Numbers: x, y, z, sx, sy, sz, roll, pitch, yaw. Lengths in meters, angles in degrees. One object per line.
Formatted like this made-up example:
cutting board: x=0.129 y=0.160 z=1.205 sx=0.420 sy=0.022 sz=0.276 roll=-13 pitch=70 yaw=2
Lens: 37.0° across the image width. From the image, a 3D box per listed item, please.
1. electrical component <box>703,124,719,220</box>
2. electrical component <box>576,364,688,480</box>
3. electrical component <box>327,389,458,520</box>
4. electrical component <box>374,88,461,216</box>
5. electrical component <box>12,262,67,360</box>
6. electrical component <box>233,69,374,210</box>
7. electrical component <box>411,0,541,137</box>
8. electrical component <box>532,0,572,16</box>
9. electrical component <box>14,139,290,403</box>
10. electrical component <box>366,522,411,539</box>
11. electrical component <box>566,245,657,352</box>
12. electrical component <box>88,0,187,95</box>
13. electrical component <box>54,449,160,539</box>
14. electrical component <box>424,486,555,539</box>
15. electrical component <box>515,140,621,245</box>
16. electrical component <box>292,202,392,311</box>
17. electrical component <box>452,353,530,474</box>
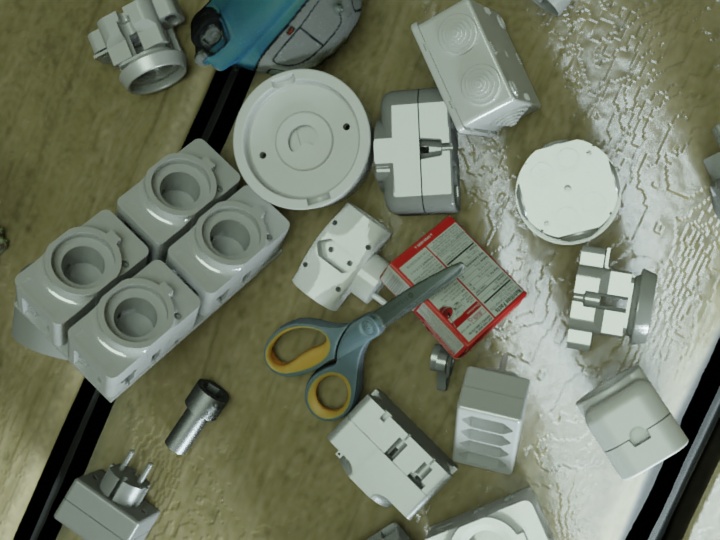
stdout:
electrical component: x=0.274 y=-0.069 z=0.777 sx=0.043 sy=0.077 sz=0.079 roll=-25 pitch=84 yaw=10
electrical component: x=0.196 y=0.108 z=0.781 sx=0.054 sy=0.095 sz=0.059 roll=-33 pitch=83 yaw=9
electrical component: x=0.023 y=0.145 z=0.838 sx=0.089 sy=0.050 sz=0.055 roll=44 pitch=97 yaw=9
electrical component: x=0.045 y=-0.091 z=0.835 sx=0.059 sy=0.054 sz=0.095 roll=-3 pitch=89 yaw=11
electrical component: x=-0.230 y=0.035 z=0.869 sx=0.099 sy=0.099 sz=0.064 roll=18 pitch=99 yaw=11
electrical component: x=-0.040 y=-0.099 z=0.849 sx=0.108 sy=0.060 sz=0.108 roll=0 pitch=89 yaw=11
electrical component: x=0.090 y=-0.151 z=0.806 sx=0.048 sy=0.100 sz=0.099 roll=-26 pitch=84 yaw=23
electrical component: x=0.146 y=-0.249 z=0.823 sx=0.079 sy=0.043 sz=0.077 roll=40 pitch=96 yaw=10
electrical component: x=-0.156 y=-0.006 z=0.821 sx=0.105 sy=0.060 sz=0.186 roll=44 pitch=63 yaw=7
electrical component: x=0.003 y=0.261 z=0.807 sx=0.109 sy=0.108 sz=0.056 roll=-35 pitch=106 yaw=9
electrical component: x=0.189 y=0.024 z=0.804 sx=0.057 sy=0.058 sz=0.078 roll=9 pitch=91 yaw=14
electrical component: x=-0.176 y=-0.180 z=0.880 sx=0.078 sy=0.058 sz=0.057 roll=-25 pitch=82 yaw=10
electrical component: x=-0.198 y=0.185 z=0.883 sx=0.066 sy=0.047 sz=0.076 roll=32 pitch=95 yaw=10
electrical component: x=0.118 y=0.254 z=0.812 sx=0.089 sy=0.062 sz=0.150 roll=-24 pitch=85 yaw=10
electrical component: x=0.157 y=-0.060 z=0.814 sx=0.080 sy=0.051 sz=0.080 roll=0 pitch=89 yaw=11
electrical component: x=0.000 y=0.000 z=0.848 sx=0.079 sy=0.043 sz=0.077 roll=37 pitch=96 yaw=10
electrical component: x=0.103 y=0.099 z=0.816 sx=0.047 sy=0.083 sz=0.075 roll=12 pitch=53 yaw=11
